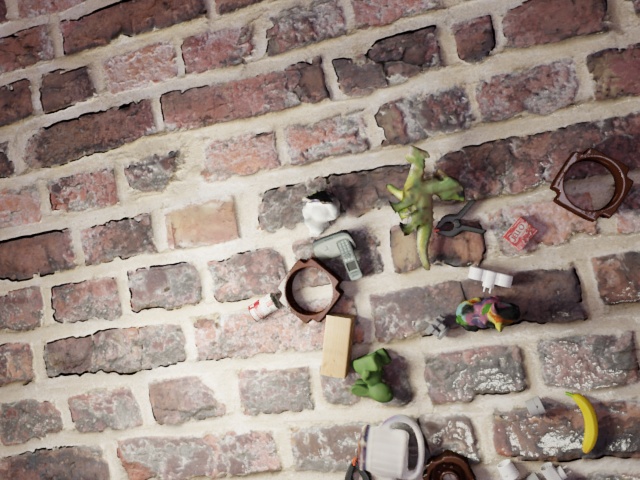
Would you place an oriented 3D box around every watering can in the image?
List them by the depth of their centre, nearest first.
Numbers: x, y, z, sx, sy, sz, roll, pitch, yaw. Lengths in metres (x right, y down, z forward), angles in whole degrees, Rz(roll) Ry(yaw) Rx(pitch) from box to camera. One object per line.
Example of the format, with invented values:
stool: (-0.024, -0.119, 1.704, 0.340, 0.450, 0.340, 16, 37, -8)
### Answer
watering can: (0.234, 0.758, 1.734, 0.224, 0.104, 0.348, 4, 89, 15)

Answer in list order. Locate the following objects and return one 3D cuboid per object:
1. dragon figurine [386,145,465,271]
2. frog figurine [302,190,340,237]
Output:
dragon figurine: (0.368, -0.121, 1.717, 0.241, 0.123, 0.408, -26, 99, 12)
frog figurine: (0.006, -0.093, 1.847, 0.137, 0.125, 0.156, -2, 125, 6)
